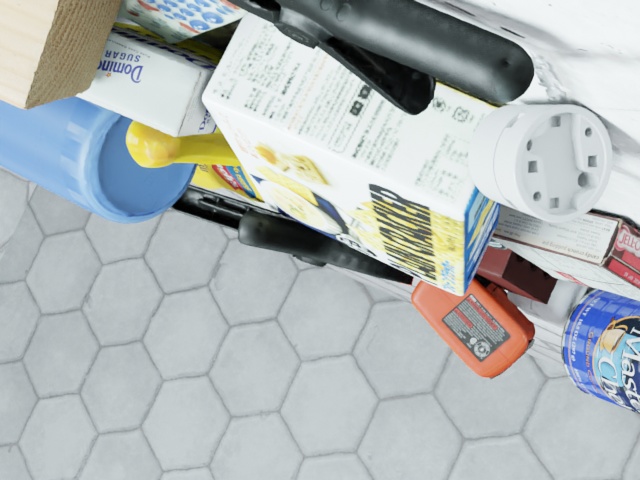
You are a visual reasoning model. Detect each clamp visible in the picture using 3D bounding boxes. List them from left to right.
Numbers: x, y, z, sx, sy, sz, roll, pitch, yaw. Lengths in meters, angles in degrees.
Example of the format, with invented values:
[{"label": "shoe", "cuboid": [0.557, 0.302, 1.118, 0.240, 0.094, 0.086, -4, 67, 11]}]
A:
[{"label": "clamp", "cuboid": [-0.006, 0.001, 0.840, 0.209, 0.036, 0.165, 17, -176, -22]}, {"label": "clamp", "cuboid": [0.001, -0.100, 0.466, 0.171, 0.039, 0.120, 29, 170, -7]}]

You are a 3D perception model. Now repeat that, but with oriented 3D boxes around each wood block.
[{"label": "wood block", "cuboid": [-0.207, -0.150, 0.526, 0.206, 0.090, 0.090, 24, -164, 2]}]

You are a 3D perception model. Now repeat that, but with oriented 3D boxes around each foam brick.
[{"label": "foam brick", "cuboid": [0.158, 0.012, 0.876, 0.051, 0.053, 0.078, 21, 176, 45]}]

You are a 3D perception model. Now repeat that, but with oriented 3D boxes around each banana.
[{"label": "banana", "cuboid": [-0.086, -0.068, 0.723, 0.070, 0.037, 0.197, 8, -173, 22]}]

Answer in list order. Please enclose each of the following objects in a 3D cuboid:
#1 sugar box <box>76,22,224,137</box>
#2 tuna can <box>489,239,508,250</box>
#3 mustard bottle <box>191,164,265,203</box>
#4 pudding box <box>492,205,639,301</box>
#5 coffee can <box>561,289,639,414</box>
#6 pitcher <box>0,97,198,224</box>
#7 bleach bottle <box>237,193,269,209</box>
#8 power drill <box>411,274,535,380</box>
[{"label": "sugar box", "cuboid": [-0.092, -0.102, 0.661, 0.093, 0.048, 0.176, 23, -171, 8]}, {"label": "tuna can", "cuboid": [0.111, -0.024, 0.813, 0.086, 0.034, 0.086, 24, 176, 1]}, {"label": "mustard bottle", "cuboid": [-0.066, -0.078, 0.885, 0.192, 0.058, 0.096, 18, 137, 53]}, {"label": "pudding box", "cuboid": [0.184, 0.006, 0.744, 0.089, 0.039, 0.114, 28, 173, -38]}, {"label": "coffee can", "cuboid": [0.282, 0.097, 0.878, 0.102, 0.103, 0.140, 26, 176, -24]}, {"label": "pitcher", "cuboid": [-0.197, -0.105, 0.850, 0.243, 0.149, 0.144, 28, 169, 40]}, {"label": "bleach bottle", "cuboid": [-0.092, -0.082, 1.081, 0.102, 0.068, 0.251, 32, 175, -34]}, {"label": "power drill", "cuboid": [0.127, 0.045, 0.976, 0.184, 0.057, 0.187, 45, -168, 1]}]
